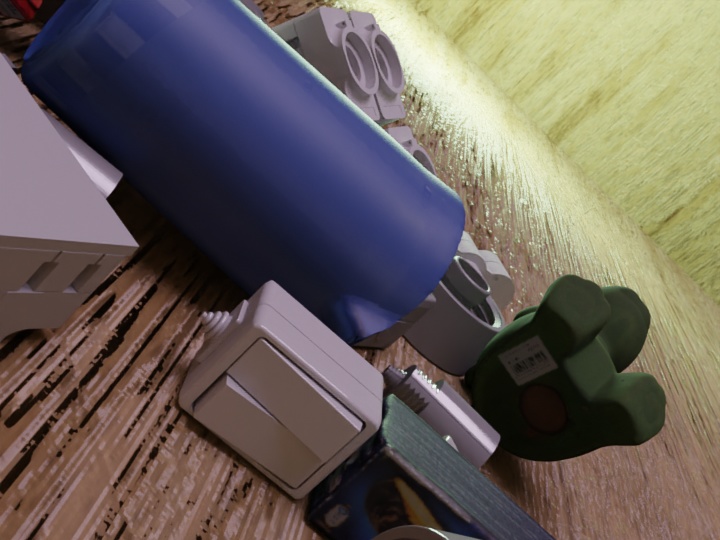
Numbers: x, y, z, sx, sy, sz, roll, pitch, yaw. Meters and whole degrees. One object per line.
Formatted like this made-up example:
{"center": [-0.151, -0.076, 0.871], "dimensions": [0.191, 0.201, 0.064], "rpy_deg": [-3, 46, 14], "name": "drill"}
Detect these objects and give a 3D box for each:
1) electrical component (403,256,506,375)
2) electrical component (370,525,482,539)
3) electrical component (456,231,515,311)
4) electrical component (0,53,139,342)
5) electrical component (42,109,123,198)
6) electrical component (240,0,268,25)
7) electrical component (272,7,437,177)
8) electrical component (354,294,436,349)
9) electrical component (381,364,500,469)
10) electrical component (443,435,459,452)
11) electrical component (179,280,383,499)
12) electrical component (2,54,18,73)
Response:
{"center": [0.069, 0.023, 0.856], "dimensions": [0.108, 0.060, 0.108], "rpy_deg": [41, 18, -16], "name": "electrical component"}
{"center": [0.022, 0.149, 0.402], "dimensions": [0.060, 0.108, 0.108], "rpy_deg": [28, 24, -31], "name": "electrical component"}
{"center": [0.087, 0.004, 0.953], "dimensions": [0.138, 0.052, 0.073], "rpy_deg": [32, 22, -37], "name": "electrical component"}
{"center": [-0.177, -0.046, 0.446], "dimensions": [0.150, 0.062, 0.089], "rpy_deg": [52, 18, 18], "name": "electrical component"}
{"center": [-0.163, -0.057, 0.532], "dimensions": [0.081, 0.043, 0.043], "rpy_deg": [40, 18, -17], "name": "electrical component"}
{"center": [-0.155, -0.200, 0.770], "dimensions": [0.186, 0.060, 0.105], "rpy_deg": [35, -8, -31], "name": "electrical component"}
{"center": [0.001, -0.108, 0.849], "dimensions": [0.105, 0.060, 0.186], "rpy_deg": [-22, 94, -64], "name": "electrical component"}
{"center": [0.000, 0.000, 0.749], "dimensions": [0.096, 0.061, 0.062], "rpy_deg": [53, 19, 22], "name": "electrical component"}
{"center": [0.045, 0.091, 0.678], "dimensions": [0.081, 0.043, 0.043], "rpy_deg": [45, 17, -4], "name": "electrical component"}
{"center": [0.054, 0.133, 0.612], "dimensions": [0.065, 0.044, 0.044], "rpy_deg": [52, 18, 3], "name": "electrical component"}
{"center": [-0.042, 0.056, 0.527], "dimensions": [0.096, 0.062, 0.061], "rpy_deg": [42, 18, -13], "name": "electrical component"}
{"center": [-0.212, -0.110, 0.542], "dimensions": [0.063, 0.042, 0.081], "rpy_deg": [49, 18, 3], "name": "electrical component"}
